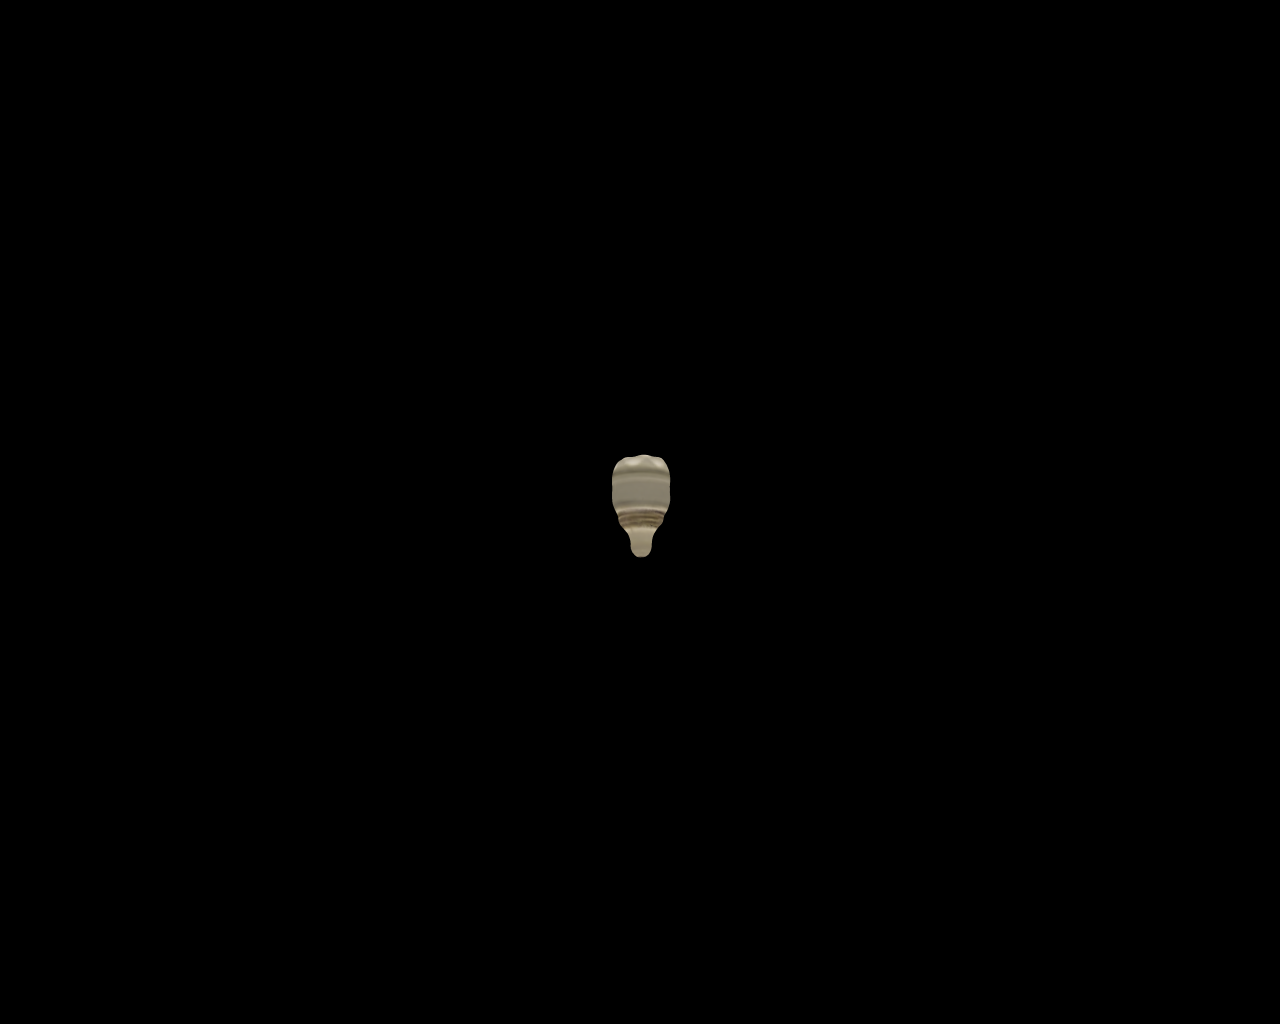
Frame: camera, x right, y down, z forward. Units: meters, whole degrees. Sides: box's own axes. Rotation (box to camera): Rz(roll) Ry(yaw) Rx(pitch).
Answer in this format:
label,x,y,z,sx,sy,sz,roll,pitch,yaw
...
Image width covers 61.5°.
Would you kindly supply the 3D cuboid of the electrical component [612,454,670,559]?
label,x,y,z,sx,sy,sz,roll,pitch,yaw
electrical component,0.001,-0.003,0.650,0.035,0.061,0.035,0,-9,0
